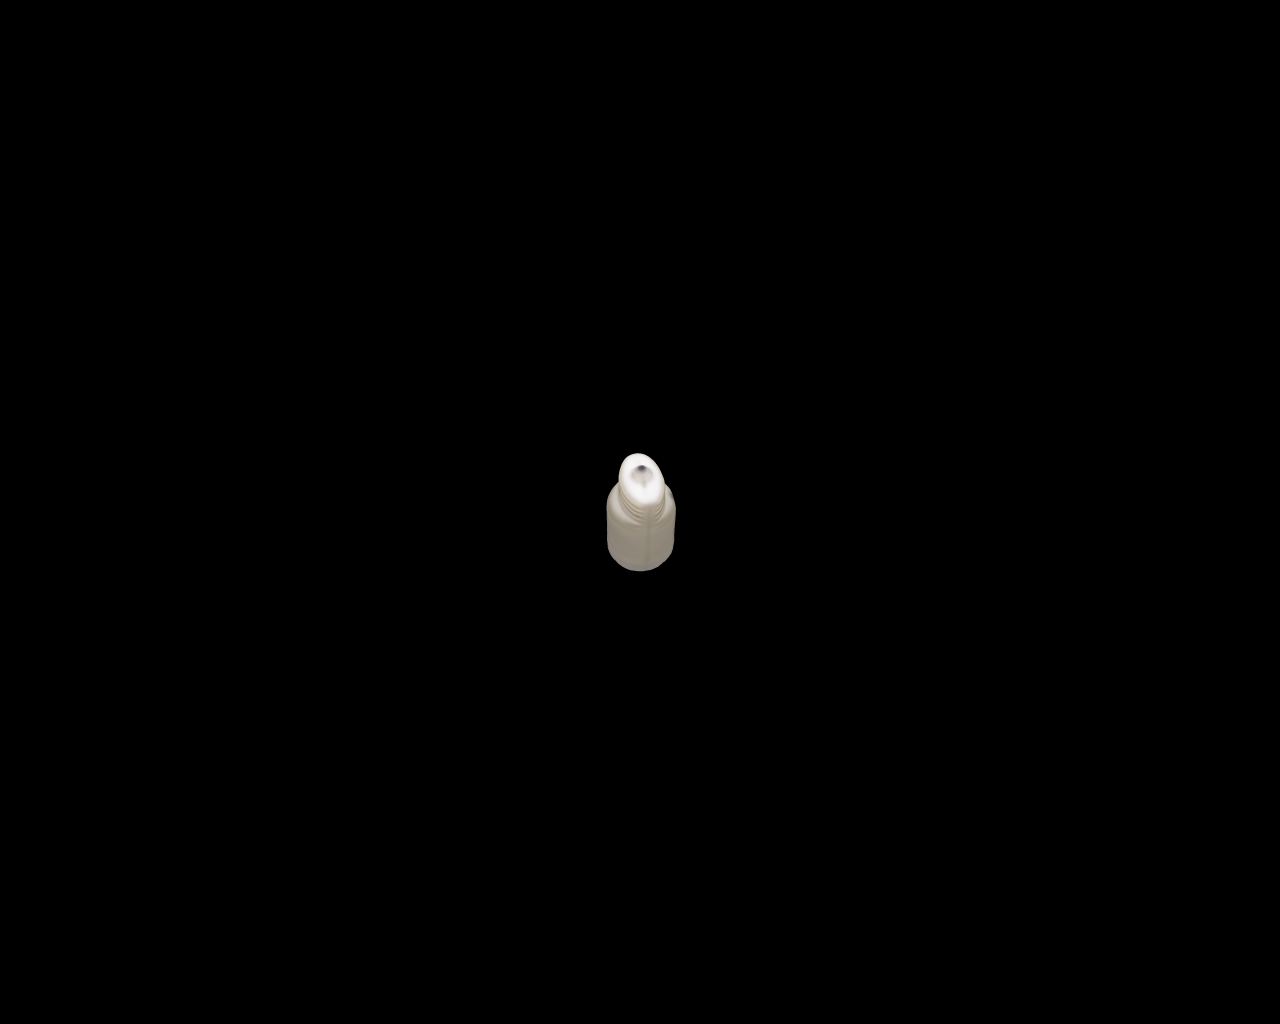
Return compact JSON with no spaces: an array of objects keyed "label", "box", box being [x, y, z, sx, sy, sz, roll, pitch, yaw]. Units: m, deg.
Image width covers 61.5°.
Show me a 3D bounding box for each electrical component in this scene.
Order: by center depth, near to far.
[{"label":"electrical component","box":[0.001,-0.003,0.650,0.043,0.043,0.080,0,-37,0]}]
